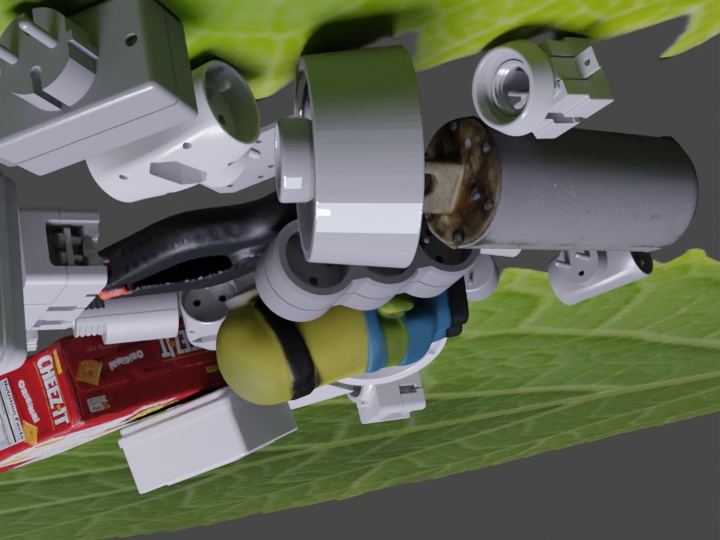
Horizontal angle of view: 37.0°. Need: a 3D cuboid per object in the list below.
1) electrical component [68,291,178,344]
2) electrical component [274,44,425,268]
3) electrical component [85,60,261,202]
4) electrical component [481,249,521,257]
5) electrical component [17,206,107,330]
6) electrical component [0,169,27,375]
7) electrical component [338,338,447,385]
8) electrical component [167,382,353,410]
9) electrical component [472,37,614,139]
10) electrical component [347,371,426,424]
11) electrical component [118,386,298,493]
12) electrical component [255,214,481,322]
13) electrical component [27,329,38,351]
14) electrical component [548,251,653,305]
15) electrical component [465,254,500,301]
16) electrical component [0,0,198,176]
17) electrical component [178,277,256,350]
[{"bbox_3d":[-0.174,0.030,0.766,0.081,0.043,0.043,-5,161,-20],"label":"electrical component"},{"bbox_3d":[-0.010,-0.054,0.518,0.060,0.108,0.108,-2,161,-9],"label":"electrical component"},{"bbox_3d":[-0.082,-0.063,0.537,0.077,0.043,0.079,-21,160,27],"label":"electrical component"},{"bbox_3d":[0.081,-0.029,0.749,0.055,0.045,0.045,-6,162,-16],"label":"electrical component"},{"bbox_3d":[-0.196,0.001,0.648,0.056,0.050,0.089,0,159,-32],"label":"electrical component"},{"bbox_3d":[-0.216,0.003,0.541,0.078,0.113,0.057,-21,158,26],"label":"electrical component"},{"bbox_3d":[0.011,0.037,0.863,0.108,0.060,0.108,-8,140,-7],"label":"electrical component"},{"bbox_3d":[-0.096,0.097,0.993,0.150,0.061,0.089,-18,161,19],"label":"electrical component"},{"bbox_3d":[0.092,-0.094,0.556,0.055,0.048,0.066,-7,163,-40],"label":"electrical component"},{"bbox_3d":[0.018,0.095,1.015,0.056,0.089,0.050,-4,161,-24],"label":"electrical component"},{"bbox_3d":[-0.124,0.134,0.894,0.109,0.056,0.109,-23,175,20],"label":"electrical component"},{"bbox_3d":[0.000,0.000,0.665,0.138,0.052,0.074,-10,162,-28],"label":"electrical component"},{"bbox_3d":[-0.244,0.035,0.733,0.066,0.048,0.055,-5,168,-21],"label":"electrical component"},{"bbox_3d":[0.191,-0.005,0.895,0.077,0.044,0.079,-25,158,35],"label":"electrical component"},{"bbox_3d":[0.093,0.006,0.870,0.040,0.040,0.078,-15,162,10],"label":"electrical component"},{"bbox_3d":[-0.123,-0.083,0.443,0.083,0.047,0.076,-17,162,16],"label":"electrical component"},{"bbox_3d":[-0.093,0.027,0.808,0.079,0.043,0.077,-10,163,-7],"label":"electrical component"}]
